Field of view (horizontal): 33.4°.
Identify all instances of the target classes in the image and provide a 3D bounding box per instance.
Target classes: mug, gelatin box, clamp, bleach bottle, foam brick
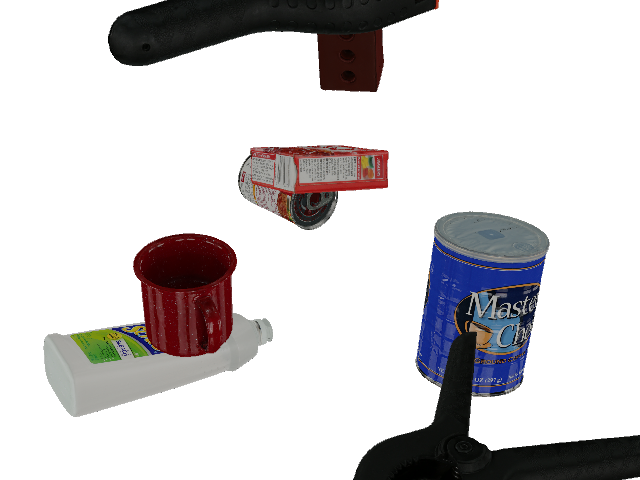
[{"bbox_3d":[-0.116,0.058,0.970,0.093,0.081,0.117,-17,37,-25],"label":"mug"},{"bbox_3d":[-0.003,-0.053,0.774,0.073,0.030,0.089,-4,9,-23],"label":"gelatin box"},{"bbox_3d":[-0.025,-0.118,0.517,0.171,0.039,0.120,-2,40,2],"label":"clamp"},{"bbox_3d":[0.084,0.132,0.656,0.209,0.036,0.165,-24,37,-28],"label":"clamp"},{"bbox_3d":[-0.174,0.124,1.200,0.250,0.068,0.103,-12,31,-29],"label":"bleach bottle"},{"bbox_3d":[0.027,-0.176,0.938,0.053,0.078,0.051,3,44,9],"label":"foam brick"}]

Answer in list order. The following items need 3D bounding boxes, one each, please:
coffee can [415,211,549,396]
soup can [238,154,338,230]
[{"bbox_3d":[0.146,0.057,0.979,0.103,0.140,0.103,5,23,-2],"label":"coffee can"},{"bbox_3d":[-0.038,-0.060,1.215,0.068,0.068,0.102,0,19,-42],"label":"soup can"}]
